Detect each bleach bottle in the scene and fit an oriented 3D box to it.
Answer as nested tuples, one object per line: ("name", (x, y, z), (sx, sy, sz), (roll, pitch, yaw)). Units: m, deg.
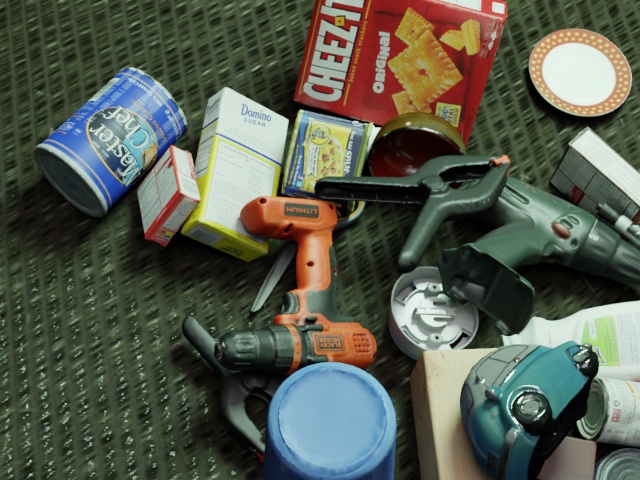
("bleach bottle", (0.319, 0.109, 1.157), (0.250, 0.068, 0.102), (0, 64, -3))

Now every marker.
("marker", (0.356, -0.002, 1.182), (0.121, 0.020, 0.020), (40, 67, 14))

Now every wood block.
("wood block", (0.150, 0.222, 1.068), (0.090, 0.090, 0.206), (-2, 64, -7))

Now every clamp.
("clamp", (0.120, -0.039, 1.120), (0.209, 0.036, 0.165), (-16, 43, -20))
("clamp", (-0.063, 0.142, 1.115), (0.120, 0.039, 0.171), (-18, 72, -16))

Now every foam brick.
("foam brick", (0.237, 0.230, 1.094), (0.078, 0.051, 0.053), (13, 64, 1))

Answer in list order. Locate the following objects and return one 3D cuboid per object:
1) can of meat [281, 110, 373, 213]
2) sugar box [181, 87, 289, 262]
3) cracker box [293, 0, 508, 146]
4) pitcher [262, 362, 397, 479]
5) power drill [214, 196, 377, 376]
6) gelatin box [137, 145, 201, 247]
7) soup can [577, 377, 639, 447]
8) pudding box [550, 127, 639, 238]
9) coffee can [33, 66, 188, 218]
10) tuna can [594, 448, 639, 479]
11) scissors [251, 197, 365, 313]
("can of meat", (0.007, -0.089, 1.191), (0.084, 0.057, 0.102), (13, 90, 2))
("sugar box", (-0.093, -0.073, 1.194), (0.093, 0.048, 0.176), (26, 56, -30))
("cracker box", (0.090, -0.215, 1.231), (0.213, 0.164, 0.072), (15, 31, 1))
("pitcher", (0.011, 0.199, 0.980), (0.145, 0.243, 0.149), (-21, 61, -14))
("power drill", (-0.035, 0.050, 1.116), (0.184, 0.057, 0.187), (4, 69, -33))
("gelatin box", (-0.165, -0.049, 1.164), (0.030, 0.073, 0.089), (24, 31, -32))
("soup can", (0.327, 0.181, 1.109), (0.102, 0.069, 0.068), (8, 63, -12))
("pudding box", (0.325, -0.062, 1.224), (0.039, 0.090, 0.113), (-40, 74, -21))
("coffee can", (-0.231, -0.109, 1.184), (0.103, 0.103, 0.140), (36, 66, 12))
("tuna can", (0.319, 0.259, 1.098), (0.086, 0.034, 0.086), (2, 64, -5))
("scissors", (-0.008, 0.001, 1.201), (0.096, 0.016, 0.201), (13, 64, 1))
